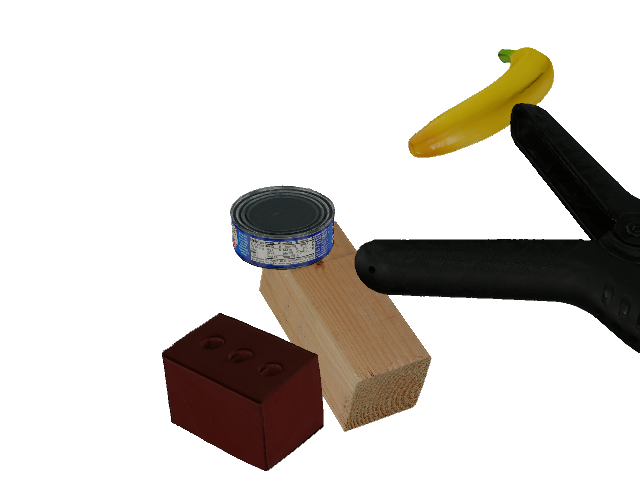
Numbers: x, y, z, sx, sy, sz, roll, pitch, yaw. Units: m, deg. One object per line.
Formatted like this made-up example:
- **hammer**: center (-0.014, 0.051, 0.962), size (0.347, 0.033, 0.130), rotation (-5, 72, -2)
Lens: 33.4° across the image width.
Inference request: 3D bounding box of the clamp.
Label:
- **clamp**: center (0.132, 0.012, 0.487), size (0.210, 0.036, 0.164), rotation (31, 49, 31)

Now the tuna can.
- **tuna can**: center (-0.031, -0.011, 0.878), size (0.086, 0.034, 0.086), rotation (-1, 30, 0)

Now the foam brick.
- **foam brick**: center (-0.044, 0.086, 0.614), size (0.078, 0.051, 0.052), rotation (19, 35, 33)

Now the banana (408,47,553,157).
- **banana**: center (0.143, -0.114, 0.861), size (0.070, 0.037, 0.197), rotation (-13, 20, 40)

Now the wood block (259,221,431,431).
- **wood block**: center (0.022, 0.088, 1.145), size (0.090, 0.090, 0.206), rotation (-15, 51, -24)
